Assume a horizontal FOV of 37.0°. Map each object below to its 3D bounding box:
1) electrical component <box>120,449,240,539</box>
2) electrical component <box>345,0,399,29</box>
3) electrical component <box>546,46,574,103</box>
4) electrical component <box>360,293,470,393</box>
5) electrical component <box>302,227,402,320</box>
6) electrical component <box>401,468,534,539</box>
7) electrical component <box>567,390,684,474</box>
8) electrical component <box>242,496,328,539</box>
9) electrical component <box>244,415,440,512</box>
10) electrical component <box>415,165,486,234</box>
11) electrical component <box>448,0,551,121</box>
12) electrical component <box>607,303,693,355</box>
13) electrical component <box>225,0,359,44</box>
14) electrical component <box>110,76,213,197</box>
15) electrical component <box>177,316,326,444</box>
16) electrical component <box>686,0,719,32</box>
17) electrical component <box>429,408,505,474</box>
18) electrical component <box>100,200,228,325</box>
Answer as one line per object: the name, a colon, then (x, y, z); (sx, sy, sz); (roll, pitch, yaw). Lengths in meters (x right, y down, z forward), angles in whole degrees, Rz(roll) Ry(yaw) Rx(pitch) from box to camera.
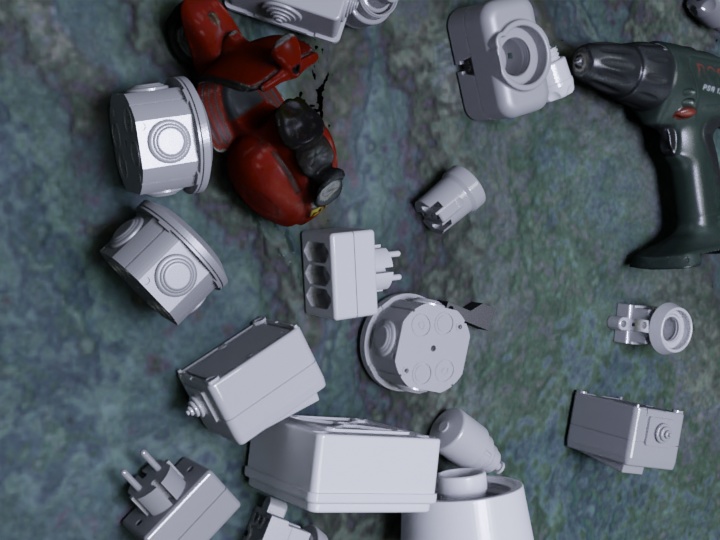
electrical component: (-0.138, 0.160, 0.763); (0.065, 0.047, 0.076); (-46, 116, -21)
electrical component: (0.008, -0.207, 0.816); (0.043, 0.062, 0.043); (-3, 96, -31)
electrical component: (0.161, -0.178, 0.928); (0.035, 0.035, 0.061); (-29, 106, -27)
electrical component: (0.045, 0.060, 0.865); (0.080, 0.051, 0.080); (-3, 95, -31)
electrical component: (0.000, 0.000, 0.836); (0.077, 0.047, 0.065); (-7, 98, -32)
electrical component: (0.084, 0.194, 0.870); (0.108, 0.108, 0.060); (-5, 90, -31)
electrical component: (0.241, 0.148, 0.965); (0.062, 0.096, 0.061); (12, 88, -31)
electrical component: (-0.058, 0.212, 0.818); (0.055, 0.048, 0.066); (26, 80, -23)
electrical component: (-0.014, 0.142, 0.802); (0.109, 0.109, 0.056); (8, 87, -32)
electrical component: (0.073, -0.057, 0.881); (0.046, 0.040, 0.040); (-40, 113, -16)
electrical component: (0.117, -0.174, 0.887); (0.054, 0.059, 0.095); (-20, 104, -29)
electrical component: (0.275, 0.053, 1.003); (0.066, 0.055, 0.048); (5, 91, -32)
electrical component: (-0.043, -0.222, 0.771); (0.100, 0.048, 0.099); (18, 84, -3)
electrical component: (-0.135, -0.089, 0.728); (0.051, 0.080, 0.080); (-12, 100, -25)
electrical component: (-0.082, 0.086, 0.783); (0.096, 0.062, 0.061); (-33, 110, -25)
electrical component: (0.347, -0.250, 1.031); (0.062, 0.043, 0.043); (30, 78, -31)
electrical component: (0.093, 0.149, 0.908); (0.078, 0.040, 0.040); (39, 74, -28)
electrical component: (-0.134, -0.005, 0.735); (0.051, 0.080, 0.080); (-47, 115, -14)
